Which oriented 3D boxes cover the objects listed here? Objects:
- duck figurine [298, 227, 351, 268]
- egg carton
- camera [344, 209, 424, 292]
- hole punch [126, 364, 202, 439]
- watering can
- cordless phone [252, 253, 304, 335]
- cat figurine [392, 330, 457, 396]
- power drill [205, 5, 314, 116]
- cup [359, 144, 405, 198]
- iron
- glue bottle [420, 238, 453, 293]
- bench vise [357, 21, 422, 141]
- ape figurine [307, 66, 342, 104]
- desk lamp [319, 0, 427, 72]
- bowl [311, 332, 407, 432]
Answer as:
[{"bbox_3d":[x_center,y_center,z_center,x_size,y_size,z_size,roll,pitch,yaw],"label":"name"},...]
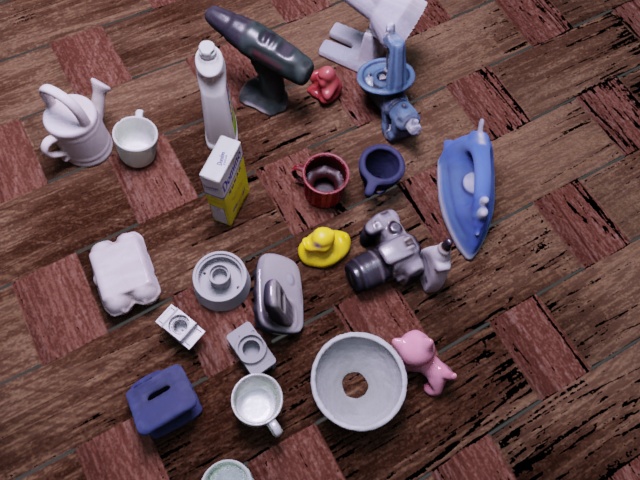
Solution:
[{"bbox_3d":[0.010,0.004,1.094,0.104,0.086,0.077,-15,69,-10],"label":"duck figurine"},{"bbox_3d":[-0.360,0.062,1.053,0.107,0.069,0.150,-22,70,-12],"label":"egg carton"},{"bbox_3d":[0.111,0.028,1.083,0.137,0.101,0.143,-25,71,-13],"label":"camera"},{"bbox_3d":[-0.266,0.269,0.962,0.109,0.091,0.101,-29,72,-14],"label":"hole punch"},{"bbox_3d":[-0.473,-0.237,1.102,0.101,0.194,0.173,11,67,1],"label":"watering can"},{"bbox_3d":[-0.074,0.082,1.002,0.094,0.185,0.147,-5,68,-6],"label":"cordless phone"},{"bbox_3d":[0.185,0.207,1.004,0.127,0.118,0.067,39,70,12],"label":"cat figurine"},{"bbox_3d":[-0.123,-0.356,1.168,0.229,0.208,0.076,25,68,7],"label":"power drill"},{"bbox_3d":[0.114,-0.120,1.148,0.091,0.095,0.118,23,68,6],"label":"cup"},{"bbox_3d":[0.306,-0.104,1.129,0.118,0.141,0.258,2,67,-3],"label":"iron"},{"bbox_3d":[0.215,0.036,1.047,0.037,0.173,0.078,-10,68,-7],"label":"glue bottle"},{"bbox_3d":[0.162,-0.323,1.168,0.122,0.220,0.207,-39,75,-17],"label":"bench vise"},{"bbox_3d":[0.012,-0.341,1.234,0.076,0.092,0.078,-3,68,-5],"label":"ape figurine"},{"bbox_3d":[0.109,-0.457,1.224,0.203,0.213,0.118,24,68,7],"label":"desk lamp"},{"bbox_3d":[0.065,0.250,1.001,0.167,0.075,0.167,1,67,-3],"label":"bowl"}]
